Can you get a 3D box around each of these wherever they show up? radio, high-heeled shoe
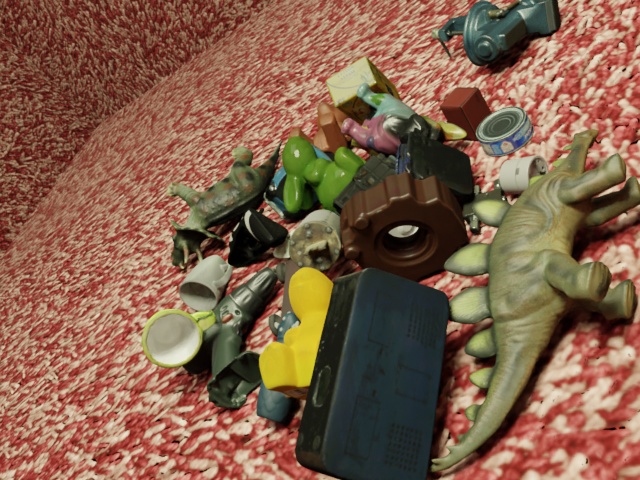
[{"bbox_3d":[0.062,0.152,0.596,0.073,0.131,0.229,-30,42,58],"label":"radio"},{"bbox_3d":[-0.135,0.015,1.030,0.145,0.086,0.249,-60,15,7],"label":"high-heeled shoe"}]

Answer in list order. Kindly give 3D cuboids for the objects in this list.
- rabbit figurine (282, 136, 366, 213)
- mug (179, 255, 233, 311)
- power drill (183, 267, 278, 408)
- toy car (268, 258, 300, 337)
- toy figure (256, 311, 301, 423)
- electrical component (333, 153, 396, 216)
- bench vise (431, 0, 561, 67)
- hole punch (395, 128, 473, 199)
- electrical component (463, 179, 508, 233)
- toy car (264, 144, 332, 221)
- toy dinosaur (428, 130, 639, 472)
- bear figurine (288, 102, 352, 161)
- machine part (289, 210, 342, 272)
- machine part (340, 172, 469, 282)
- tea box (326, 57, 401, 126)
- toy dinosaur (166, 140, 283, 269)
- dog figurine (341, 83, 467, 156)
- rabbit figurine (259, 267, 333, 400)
[{"bbox_3d":[-0.004,-0.122,1.025,0.170,0.121,0.159,36,109,18],"label":"rabbit figurine"},{"bbox_3d":[-0.221,0.075,1.092,0.109,0.080,0.107,-30,25,29],"label":"mug"},{"bbox_3d":[-0.139,0.162,0.902,0.232,0.085,0.207,-42,36,3],"label":"power drill"},{"bbox_3d":[-0.033,0.089,0.900,0.089,0.053,0.202,-20,33,14],"label":"toy car"},{"bbox_3d":[-0.052,0.183,0.779,0.064,0.057,0.154,6,70,27],"label":"toy figure"},{"bbox_3d":[0.086,-0.083,0.919,0.134,0.058,0.115,-47,-10,-4],"label":"electrical component"},{"bbox_3d":[0.335,-0.428,1.064,0.241,0.128,0.223,17,63,47],"label":"bench vise"},{"bbox_3d":[0.166,-0.096,0.844,0.092,0.116,0.142,125,164,-47],"label":"hole punch"},{"bbox_3d":[0.246,-0.050,0.798,0.063,0.021,0.094,-15,40,34],"label":"electrical component"},{"bbox_3d":[-0.037,-0.120,1.122,0.161,0.109,0.103,-47,4,13],"label":"toy car"},{"bbox_3d":[0.246,0.046,0.620,0.199,0.105,0.471,-9,47,51],"label":"toy dinosaur"},{"bbox_3d":[0.016,-0.256,1.193,0.120,0.131,0.196,-17,45,27],"label":"bear figurine"},{"bbox_3d":[-0.002,-0.003,0.840,0.079,0.079,0.243,-37,6,8],"label":"machine part"},{"bbox_3d":[0.118,-0.010,0.754,0.179,0.179,0.056,-27,38,22],"label":"machine part"},{"bbox_3d":[0.097,-0.295,1.106,0.098,0.169,0.068,-26,71,22],"label":"tea box"},{"bbox_3d":[-0.210,-0.101,1.261,0.405,0.131,0.192,-38,55,-11],"label":"toy dinosaur"},{"bbox_3d":[0.159,-0.189,0.987,0.219,0.191,0.108,30,92,27],"label":"dog figurine"},{"bbox_3d":[0.007,0.121,0.725,0.122,0.162,0.173,-27,57,25],"label":"rabbit figurine"}]
